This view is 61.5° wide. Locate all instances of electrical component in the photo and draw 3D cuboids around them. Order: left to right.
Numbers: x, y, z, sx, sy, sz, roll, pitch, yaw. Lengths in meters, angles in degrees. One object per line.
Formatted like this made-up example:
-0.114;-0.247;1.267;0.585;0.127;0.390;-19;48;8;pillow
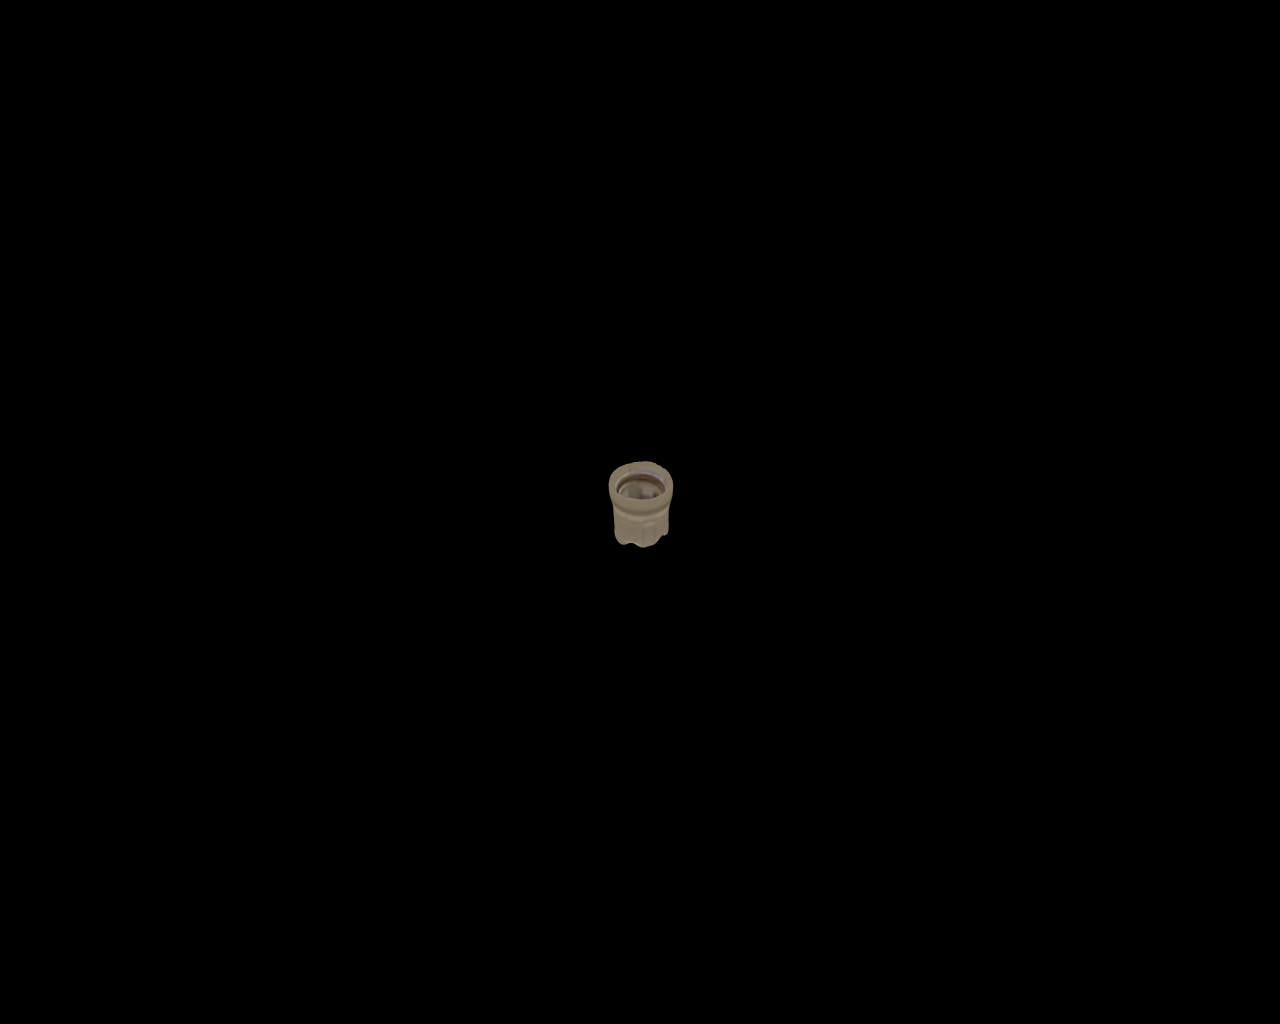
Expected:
0.001;-0.003;0.650;0.040;0.046;0.040;0;42;0;electrical component
